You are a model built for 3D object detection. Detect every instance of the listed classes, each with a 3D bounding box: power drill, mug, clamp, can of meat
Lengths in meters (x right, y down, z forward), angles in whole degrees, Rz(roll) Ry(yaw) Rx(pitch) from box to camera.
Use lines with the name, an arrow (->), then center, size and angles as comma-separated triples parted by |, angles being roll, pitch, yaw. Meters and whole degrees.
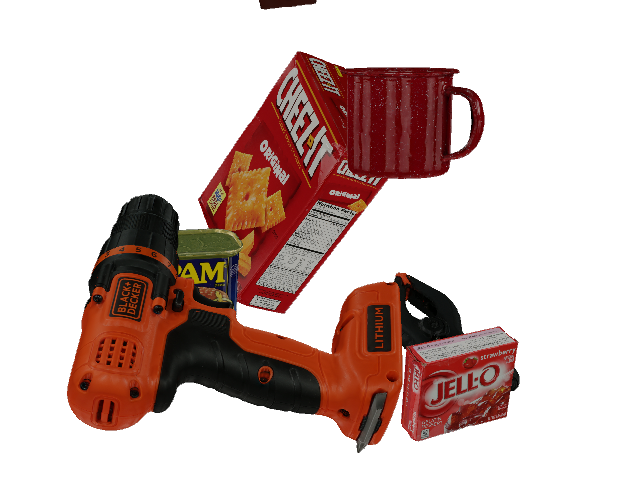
power drill -> -0.047, 0.047, 0.642 | 0.187, 0.057, 0.184 | 10, 40, -6
mug -> 0.072, -0.092, 0.832 | 0.117, 0.081, 0.093 | 6, 13, 28
clamp -> 0.124, 0.099, 1.076 | 0.120, 0.171, 0.039 | 1, -45, -18
can of meat -> -0.119, 0.040, 0.896 | 0.102, 0.084, 0.057 | -3, 20, -19

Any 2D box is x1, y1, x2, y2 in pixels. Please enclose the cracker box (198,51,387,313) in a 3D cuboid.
cracker box -> -0.032, -0.058, 1.089 | 0.072, 0.214, 0.164 | 14, 36, -35

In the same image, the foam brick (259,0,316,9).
foam brick -> -0.033, -0.253, 0.949 | 0.053, 0.051, 0.078 | -5, -41, 8

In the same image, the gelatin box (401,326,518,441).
gelatin box -> 0.109, 0.113, 0.842 | 0.089, 0.073, 0.030 | -10, 29, -24
